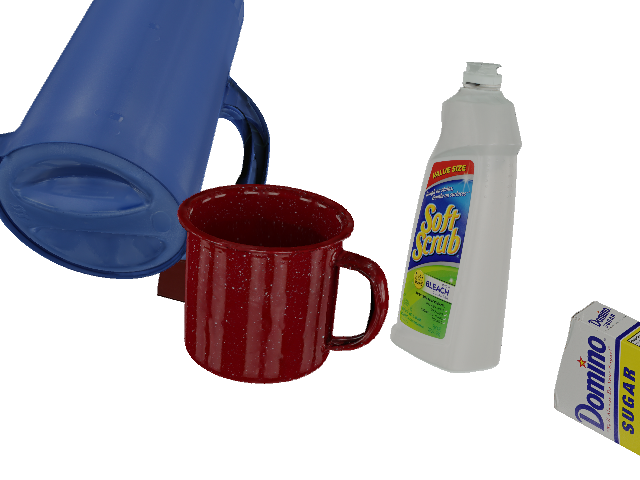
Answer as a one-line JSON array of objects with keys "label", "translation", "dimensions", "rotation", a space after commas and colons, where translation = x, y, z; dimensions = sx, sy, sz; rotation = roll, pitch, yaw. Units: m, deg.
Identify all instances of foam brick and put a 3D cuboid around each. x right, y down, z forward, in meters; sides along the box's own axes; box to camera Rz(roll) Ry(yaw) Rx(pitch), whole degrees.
[{"label": "foam brick", "translation": [-0.128, 0.034, 1.130], "dimensions": [0.078, 0.051, 0.053], "rotation": [15, 31, 2]}]

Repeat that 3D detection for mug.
[{"label": "mug", "translation": [-0.020, 0.026, 0.571], "dimensions": [0.117, 0.081, 0.093], "rotation": [11, 24, 14]}]

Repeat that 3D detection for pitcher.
[{"label": "pitcher", "translation": [-0.120, -0.098, 0.760], "dimensions": [0.145, 0.242, 0.149], "rotation": [-8, -43, 24]}]

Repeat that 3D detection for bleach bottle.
[{"label": "bleach bottle", "translation": [0.117, -0.023, 0.893], "dimensions": [0.067, 0.251, 0.103], "rotation": [-4, 16, -31]}]

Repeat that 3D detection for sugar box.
[{"label": "sugar box", "translation": [0.268, 0.126, 0.819], "dimensions": [0.176, 0.093, 0.048], "rotation": [25, 34, 34]}]
